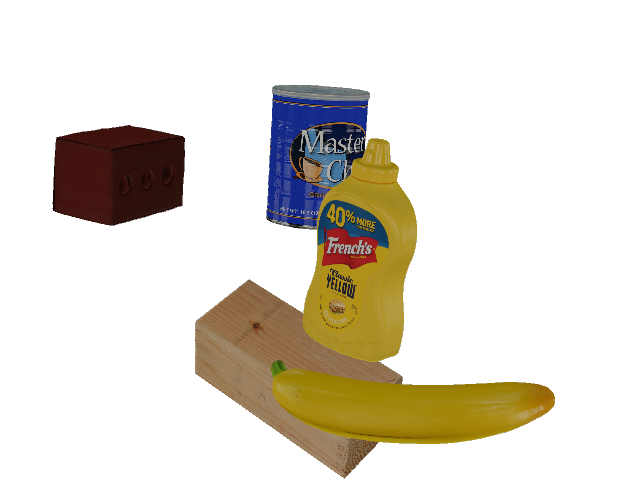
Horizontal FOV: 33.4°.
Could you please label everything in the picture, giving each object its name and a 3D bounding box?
[{"bbox_3d":[-0.137,-0.046,0.731,0.051,0.053,0.078,15,20,28],"label":"foam brick"},{"bbox_3d":[-0.026,0.142,1.123,0.206,0.090,0.090,31,49,25],"label":"wood block"},{"bbox_3d":[-0.004,-0.090,1.129,0.103,0.140,0.103,3,12,-1],"label":"coffee can"},{"bbox_3d":[0.038,0.004,0.946,0.096,0.192,0.058,22,22,39],"label":"mustard bottle"},{"bbox_3d":[0.048,0.103,0.691,0.198,0.037,0.069,5,32,19],"label":"banana"}]
